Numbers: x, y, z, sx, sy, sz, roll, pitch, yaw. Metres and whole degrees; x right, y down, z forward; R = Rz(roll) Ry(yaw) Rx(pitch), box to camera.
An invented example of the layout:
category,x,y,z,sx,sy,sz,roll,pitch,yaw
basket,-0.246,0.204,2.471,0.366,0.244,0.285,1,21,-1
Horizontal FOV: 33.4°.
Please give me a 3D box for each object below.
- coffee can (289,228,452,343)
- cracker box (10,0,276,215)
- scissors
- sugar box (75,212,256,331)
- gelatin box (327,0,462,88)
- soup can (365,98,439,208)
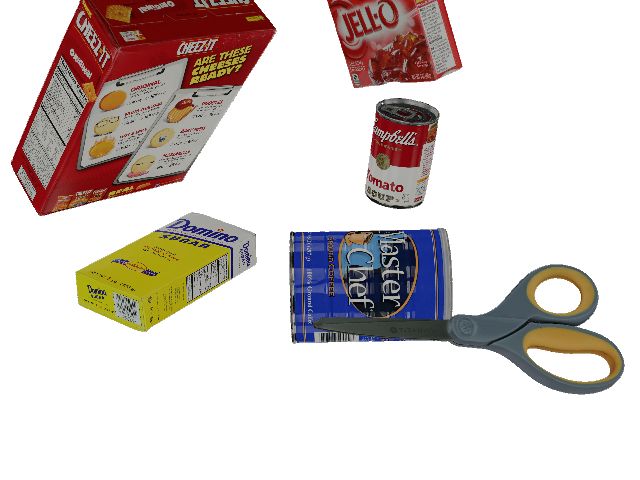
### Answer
category,x,y,z,sx,sy,sz,roll,pitch,yaw
coffee can,0.044,0.041,0.965,0.140,0.103,0.103,-1,0,1
cracker box,-0.159,-0.124,0.927,0.163,0.072,0.214,-18,-24,-42
scissors,0.100,0.042,0.680,0.201,0.096,0.016,17,-32,-6
sugar box,-0.155,0.027,1.099,0.093,0.048,0.175,19,35,30
gelatin box,0.046,-0.142,0.709,0.030,0.073,0.089,-29,20,-31
soup can,0.086,-0.094,1.150,0.068,0.102,0.068,5,29,-3
